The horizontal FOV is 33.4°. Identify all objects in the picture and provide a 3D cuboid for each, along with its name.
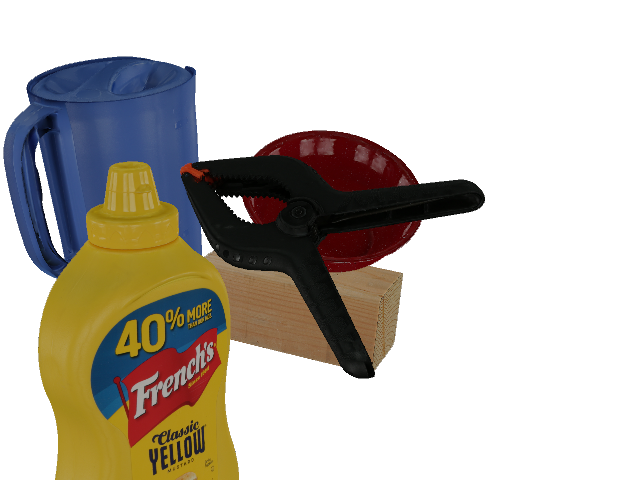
[{"bbox_3d":[-0.002,-0.014,0.739,0.210,0.164,0.036,30,-27,27],"label":"clamp"},{"bbox_3d":[0.008,-0.024,0.950,0.162,0.162,0.055,0,-42,-10],"label":"bowl"},{"bbox_3d":[-0.167,-0.022,0.886,0.149,0.243,0.145,-6,24,-6],"label":"pitcher"},{"bbox_3d":[-0.083,0.059,0.495,0.058,0.192,0.096,14,22,42],"label":"mustard bottle"},{"bbox_3d":[-0.024,0.069,1.182,0.206,0.091,0.090,12,22,17],"label":"wood block"}]
